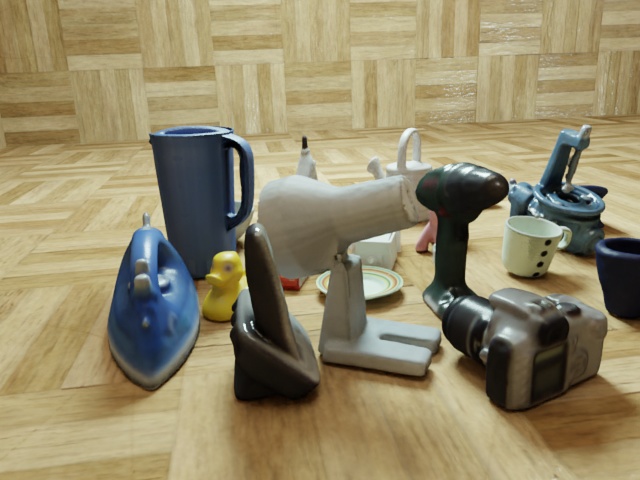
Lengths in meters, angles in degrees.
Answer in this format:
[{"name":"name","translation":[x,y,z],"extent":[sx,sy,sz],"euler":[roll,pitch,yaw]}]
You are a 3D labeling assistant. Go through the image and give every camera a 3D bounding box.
[{"name":"camera","translation":[0.211,0.095,0.621],"extent":[0.143,0.101,0.136],"euler":[-12,20,-28]}]

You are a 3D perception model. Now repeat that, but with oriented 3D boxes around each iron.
[{"name":"iron","translation":[-0.213,0.060,0.715],"extent":[0.119,0.141,0.257],"euler":[-6,18,-14]}]

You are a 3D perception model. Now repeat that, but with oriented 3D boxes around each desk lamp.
[{"name":"desk lamp","translation":[0.036,0.029,0.666],"extent":[0.202,0.214,0.118],"euler":[5,19,21]}]

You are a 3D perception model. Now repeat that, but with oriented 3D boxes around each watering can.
[{"name":"watering can","translation":[0.183,-0.142,1.230],"extent":[0.172,0.194,0.101],"euler":[2,18,12]}]

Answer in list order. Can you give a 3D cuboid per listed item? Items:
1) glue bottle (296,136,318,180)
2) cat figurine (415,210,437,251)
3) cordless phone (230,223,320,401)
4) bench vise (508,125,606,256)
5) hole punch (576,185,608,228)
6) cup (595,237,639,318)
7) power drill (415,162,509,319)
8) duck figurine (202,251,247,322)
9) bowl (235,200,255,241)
[{"name":"glue bottle","translation":[-0.031,-0.156,1.334],"extent":[0.037,0.173,0.078],"euler":[6,19,24]},{"name":"cat figurine","translation":[0.222,-0.046,1.045],"extent":[0.067,0.118,0.128],"euler":[8,20,28]},{"name":"cordless phone","translation":[-0.053,0.062,0.615],"extent":[0.094,0.185,0.147],"euler":[-5,18,-10]},{"name":"bench vise","translation":[0.404,-0.096,1.014],"extent":[0.206,0.220,0.122],"euler":[15,24,43]},{"name":"hole punch","translation":[0.502,-0.073,1.145],"extent":[0.108,0.091,0.101],"euler":[-2,17,0]},{"name":"cup","translation":[0.416,0.054,0.741],"extent":[0.117,0.095,0.092],"euler":[10,21,34]},{"name":"power drill","translation":[0.186,-0.005,0.765],"extent":[0.076,0.208,0.229],"euler":[-5,18,-9]},{"name":"duck figurine","translation":[-0.126,0.057,0.809],"extent":[0.077,0.086,0.105],"euler":[6,19,25]},{"name":"bowl","translation":[-0.208,-0.026,1.102],"extent":[0.167,0.075,0.167],"euler":[-2,17,1]}]
